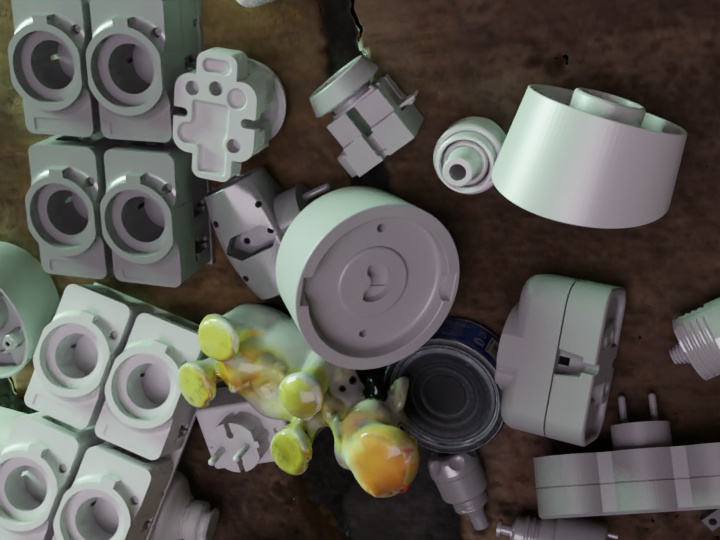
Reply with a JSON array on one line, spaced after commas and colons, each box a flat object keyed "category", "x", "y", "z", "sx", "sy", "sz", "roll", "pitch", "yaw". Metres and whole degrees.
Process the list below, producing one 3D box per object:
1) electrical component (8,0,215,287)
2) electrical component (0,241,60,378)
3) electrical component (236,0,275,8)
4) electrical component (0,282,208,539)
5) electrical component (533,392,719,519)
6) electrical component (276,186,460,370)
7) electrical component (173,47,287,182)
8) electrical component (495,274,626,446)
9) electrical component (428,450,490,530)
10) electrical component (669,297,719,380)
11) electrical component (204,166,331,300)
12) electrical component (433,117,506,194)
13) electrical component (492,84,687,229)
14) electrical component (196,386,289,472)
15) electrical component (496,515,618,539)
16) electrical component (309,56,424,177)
[{"category": "electrical component", "x": -0.160, "y": -0.087, "z": 0.700, "sx": 0.105, "sy": 0.060, "sz": 0.186, "roll": 6, "pitch": 111, "yaw": 16}, {"category": "electrical component", "x": -0.269, "y": 0.029, "z": 0.777, "sx": 0.099, "sy": 0.064, "sz": 0.099, "roll": 6, "pitch": 112, "yaw": 16}, {"category": "electrical component", "x": -0.044, "y": -0.200, "z": 0.624, "sx": 0.095, "sy": 0.053, "sz": 0.059, "roll": -39, "pitch": 94, "yaw": 26}, {"category": "electrical component", "x": -0.181, "y": 0.113, "z": 0.744, "sx": 0.105, "sy": 0.060, "sz": 0.186, "roll": 21, "pitch": 92, "yaw": 9}, {"category": "electrical component", "x": 0.177, "y": 0.114, "z": 0.673, "sx": 0.138, "sy": 0.052, "sz": 0.073, "roll": -8, "pitch": 76, "yaw": 18}, {"category": "electrical component", "x": 0.000, "y": 0.000, "z": 0.665, "sx": 0.108, "sy": 0.060, "sz": 0.108, "roll": -11, "pitch": 117, "yaw": -21}, {"category": "electrical component", "x": -0.080, "y": -0.101, "z": 0.671, "sx": 0.058, "sy": 0.057, "sz": 0.078, "roll": 12, "pitch": 113, "yaw": 13}, {"category": "electrical component", "x": 0.120, "y": 0.052, "z": 0.653, "sx": 0.059, "sy": 0.054, "sz": 0.095, "roll": 12, "pitch": 95, "yaw": 25}, {"category": "electrical component", "x": 0.071, "y": 0.148, "z": 0.729, "sx": 0.035, "sy": 0.035, "sz": 0.061, "roll": -19, "pitch": 105, "yaw": 23}, {"category": "electrical component", "x": 0.221, "y": 0.035, "z": 0.633, "sx": 0.081, "sy": 0.043, "sz": 0.043, "roll": -28, "pitch": 99, "yaw": 25}, {"category": "electrical component", "x": -0.049, "y": -0.031, "z": 0.695, "sx": 0.079, "sy": 0.043, "sz": 0.077, "roll": -23, "pitch": 103, "yaw": 20}, {"category": "electrical component", "x": 0.064, "y": -0.065, "z": 0.635, "sx": 0.043, "sy": 0.062, "sz": 0.043, "roll": 6, "pitch": 111, "yaw": 16}, {"category": "electrical component", "x": 0.128, "y": -0.064, "z": 0.595, "sx": 0.099, "sy": 0.099, "sz": 0.064, "roll": 19, "pitch": 109, "yaw": 10}, {"category": "electrical component", "x": -0.079, "y": 0.113, "z": 0.740, "sx": 0.066, "sy": 0.076, "sz": 0.047, "roll": -11, "pitch": 106, "yaw": 21}, {"category": "electrical component", "x": 0.130, "y": 0.181, "z": 0.719, "sx": 0.078, "sy": 0.040, "sz": 0.040, "roll": 11, "pitch": 113, "yaw": 14}, {"category": "electrical component", "x": 0.002, "y": -0.096, "z": 0.654, "sx": 0.066, "sy": 0.048, "sz": 0.055, "roll": -34, "pitch": 104, "yaw": 26}]
